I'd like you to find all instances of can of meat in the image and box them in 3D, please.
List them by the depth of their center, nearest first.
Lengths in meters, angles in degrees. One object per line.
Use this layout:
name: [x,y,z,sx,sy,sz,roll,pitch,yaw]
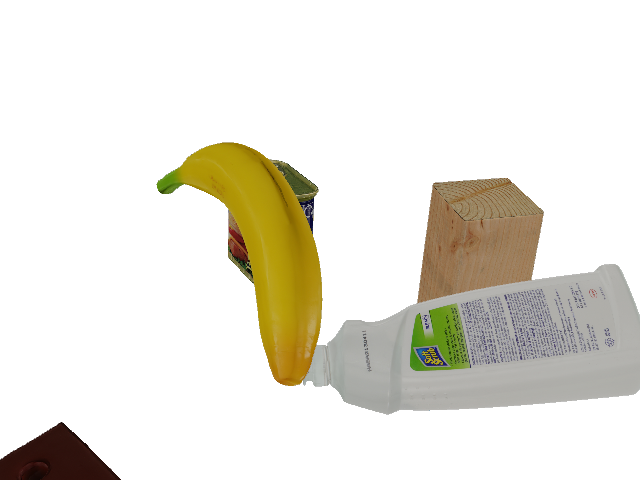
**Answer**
can of meat: [-0.043,-0.014,0.907,0.057,0.084,0.102,-7,23,-22]

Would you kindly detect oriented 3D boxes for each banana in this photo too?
banana: [-0.037,-0.004,0.608,0.037,0.070,0.198,14,27,-36]

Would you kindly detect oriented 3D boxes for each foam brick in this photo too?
foam brick: [-0.113,0.132,0.482,0.052,0.051,0.078,-31,44,-31]

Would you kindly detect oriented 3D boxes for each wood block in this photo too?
wood block: [0.162,0.047,1.136,0.090,0.206,0.090,-5,29,-16]

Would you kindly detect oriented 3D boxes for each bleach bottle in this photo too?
bleach bottle: [0.110,0.078,0.805,0.250,0.102,0.068,-4,-42,-3]
